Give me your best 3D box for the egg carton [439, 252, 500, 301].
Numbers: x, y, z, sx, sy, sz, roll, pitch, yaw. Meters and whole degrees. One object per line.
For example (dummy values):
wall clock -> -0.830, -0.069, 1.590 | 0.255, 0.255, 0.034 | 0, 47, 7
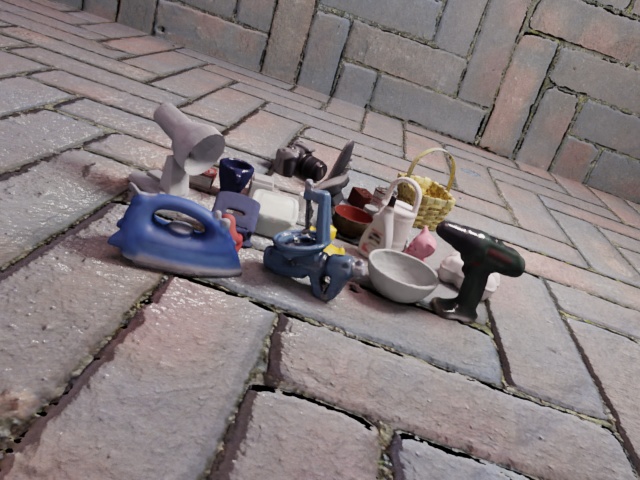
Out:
egg carton -> 0.376, 0.088, 1.439 | 0.150, 0.069, 0.107 | 28, 25, 19

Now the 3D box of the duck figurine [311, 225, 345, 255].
duck figurine -> 0.012, 0.005, 1.323 | 0.104, 0.086, 0.077 | 21, 23, 4

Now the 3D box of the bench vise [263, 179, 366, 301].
bench vise -> 0.003, -0.004, 1.165 | 0.207, 0.220, 0.121 | 17, 23, -4

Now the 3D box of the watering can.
watering can -> 0.201, -0.069, 1.492 | 0.101, 0.194, 0.173 | 20, 23, 2

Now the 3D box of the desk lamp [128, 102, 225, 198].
desk lamp -> -0.337, -0.199, 1.345 | 0.202, 0.213, 0.118 | 29, 25, 23

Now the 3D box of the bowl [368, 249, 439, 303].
bowl -> 0.175, 0.091, 1.271 | 0.167, 0.075, 0.167 | 16, 23, -7

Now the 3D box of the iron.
iron -> -0.260, -0.019, 1.098 | 0.259, 0.141, 0.118 | 13, 24, -14

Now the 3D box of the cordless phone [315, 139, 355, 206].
cordless phone -> 0.047, -0.204, 1.687 | 0.094, 0.185, 0.147 | 20, 23, 3

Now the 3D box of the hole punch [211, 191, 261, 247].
hole punch -> -0.190, -0.047, 1.277 | 0.109, 0.091, 0.101 | 15, 23, -9

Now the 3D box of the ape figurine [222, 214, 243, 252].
ape figurine -> -0.197, -0.012, 1.193 | 0.078, 0.092, 0.076 | 16, 23, -8

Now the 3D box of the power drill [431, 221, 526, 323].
power drill -> 0.326, 0.073, 1.257 | 0.230, 0.208, 0.075 | 12, 24, -16

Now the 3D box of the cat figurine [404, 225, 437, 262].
cat figurine -> 0.257, 0.015, 1.448 | 0.067, 0.118, 0.128 | 19, 23, 1

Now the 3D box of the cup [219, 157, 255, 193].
cup -> -0.222, -0.150, 1.475 | 0.092, 0.095, 0.117 | 11, 24, -17

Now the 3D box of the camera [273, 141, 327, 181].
camera -> -0.052, -0.248, 1.815 | 0.136, 0.101, 0.144 | 31, 26, 26

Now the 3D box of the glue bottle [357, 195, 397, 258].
glue bottle -> 0.151, -0.031, 1.397 | 0.078, 0.173, 0.037 | 30, 25, 24
